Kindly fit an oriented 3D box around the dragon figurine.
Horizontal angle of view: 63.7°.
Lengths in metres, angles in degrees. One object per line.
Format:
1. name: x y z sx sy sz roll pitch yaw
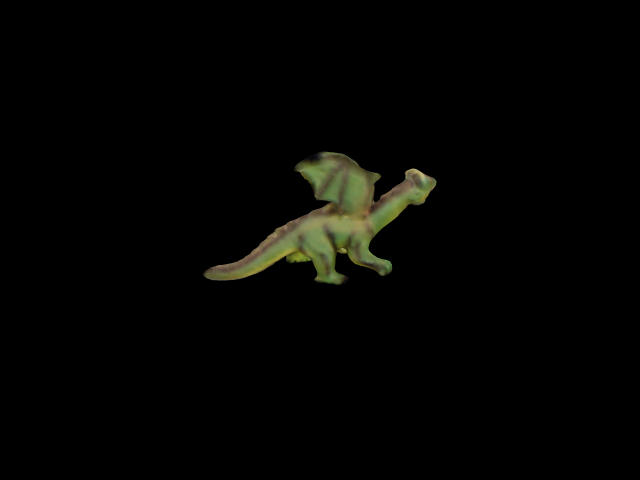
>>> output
1. dragon figurine: 0.003 -0.043 0.850 0.411 0.237 0.125 -8 37 -11
